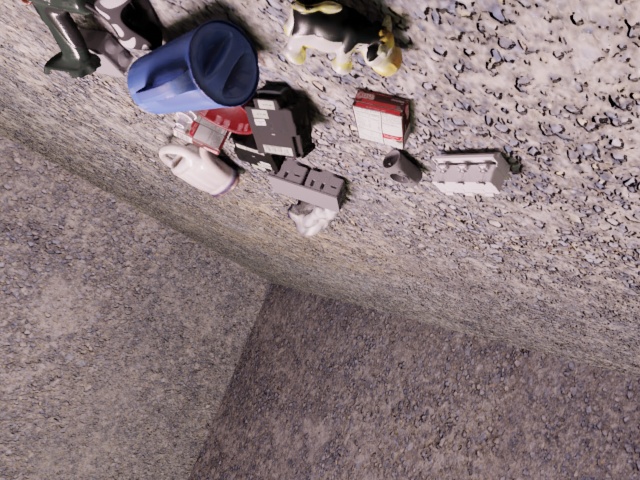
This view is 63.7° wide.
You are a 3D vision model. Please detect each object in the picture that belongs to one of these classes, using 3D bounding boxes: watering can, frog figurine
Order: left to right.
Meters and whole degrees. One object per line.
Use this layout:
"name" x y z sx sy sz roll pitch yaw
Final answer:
"watering can" -0.319 -0.203 1.432 0.222 0.105 0.348 31 165 -34
"frog figurine" 0.004 -0.072 1.423 0.159 0.122 0.138 2 -170 32
